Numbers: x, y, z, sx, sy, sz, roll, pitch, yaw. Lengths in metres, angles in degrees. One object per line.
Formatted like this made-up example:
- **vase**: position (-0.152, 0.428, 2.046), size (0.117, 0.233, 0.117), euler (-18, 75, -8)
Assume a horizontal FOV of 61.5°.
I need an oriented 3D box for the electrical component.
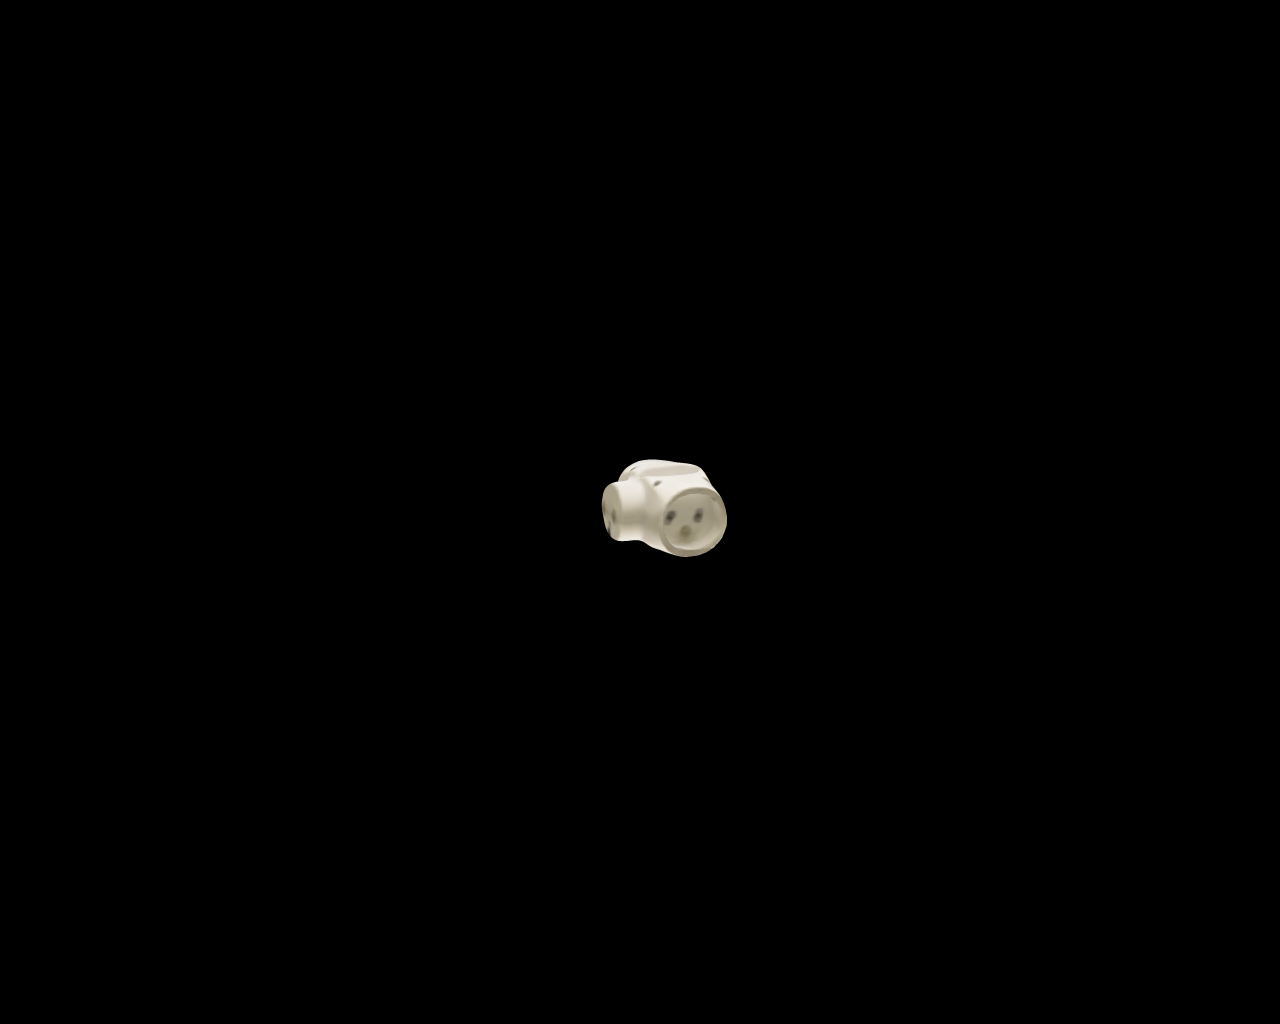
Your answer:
- **electrical component**: position (0.001, -0.003, 0.650), size (0.079, 0.043, 0.077), euler (-6, 17, -19)
